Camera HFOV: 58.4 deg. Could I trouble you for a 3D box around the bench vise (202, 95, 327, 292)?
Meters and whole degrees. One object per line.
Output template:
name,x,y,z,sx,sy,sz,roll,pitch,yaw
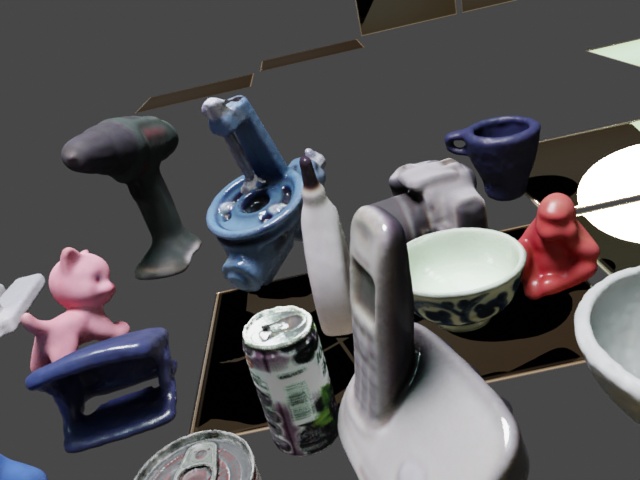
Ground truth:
bench vise,-0.070,-0.076,0.677,0.121,0.220,0.207,-5,27,16

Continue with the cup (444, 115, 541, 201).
cup,0.219,-0.099,0.729,0.117,0.095,0.092,1,30,28

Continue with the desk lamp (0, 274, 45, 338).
desk lamp,-0.439,0.025,0.657,0.118,0.214,0.203,-14,26,0

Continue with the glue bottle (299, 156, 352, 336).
glue bottle,0.005,0.002,0.540,0.037,0.173,0.078,-9,27,10

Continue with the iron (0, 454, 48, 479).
iron,-0.334,0.177,0.388,0.258,0.142,0.118,-7,27,13

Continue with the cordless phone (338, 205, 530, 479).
cordless phone,0.056,0.080,0.348,0.094,0.185,0.147,-21,27,-16

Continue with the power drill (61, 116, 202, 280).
power drill,-0.226,-0.060,0.731,0.075,0.209,0.229,-9,27,9

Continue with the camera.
camera,0.103,-0.035,0.650,0.137,0.101,0.143,-17,26,-7

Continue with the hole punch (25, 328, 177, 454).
hole punch,-0.186,0.114,0.501,0.109,0.091,0.101,-17,26,-6

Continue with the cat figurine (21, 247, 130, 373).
cat figurine,-0.260,0.066,0.600,0.067,0.118,0.128,-2,28,22

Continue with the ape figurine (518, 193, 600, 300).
ape figurine,0.219,0.000,0.535,0.077,0.092,0.076,6,32,35

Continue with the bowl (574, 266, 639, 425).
bowl,0.256,0.083,0.372,0.167,0.075,0.167,-11,26,6
